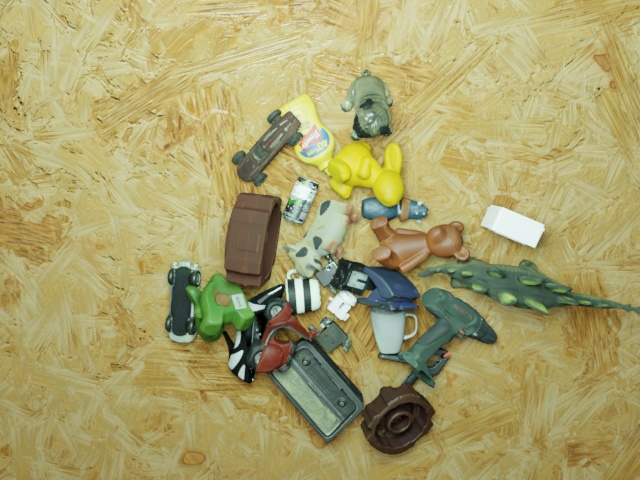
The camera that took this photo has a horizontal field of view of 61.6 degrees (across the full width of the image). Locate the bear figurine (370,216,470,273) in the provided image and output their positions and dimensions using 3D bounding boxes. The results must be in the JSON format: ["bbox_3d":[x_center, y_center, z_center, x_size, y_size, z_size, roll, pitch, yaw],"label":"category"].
[{"bbox_3d":[0.227,0.004,1.212,0.196,0.131,0.120,-14,57,24],"label":"bear figurine"}]

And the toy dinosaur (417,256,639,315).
[{"bbox_3d":[0.454,0.107,1.190,0.472,0.198,0.105,7,98,4],"label":"toy dinosaur"}]

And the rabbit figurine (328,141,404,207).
[{"bbox_3d":[0.123,-0.142,1.220,0.173,0.121,0.162,38,63,25],"label":"rabbit figurine"}]

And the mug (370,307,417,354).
[{"bbox_3d":[0.175,0.211,1.273,0.110,0.081,0.107,-2,102,-2],"label":"mug"}]

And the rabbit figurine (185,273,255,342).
[{"bbox_3d":[-0.249,0.164,1.224,0.121,0.170,0.159,-14,64,-37],"label":"rabbit figurine"}]

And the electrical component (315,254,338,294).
[{"bbox_3d":[0.023,0.080,1.291,0.063,0.021,0.094,-34,85,4],"label":"electrical component"}]

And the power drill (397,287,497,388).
[{"bbox_3d":[0.289,0.233,1.228,0.207,0.086,0.232,-47,114,-4],"label":"power drill"}]

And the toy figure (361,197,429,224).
[{"bbox_3d":[0.175,-0.074,1.257,0.155,0.064,0.058,1,57,-3],"label":"toy figure"}]

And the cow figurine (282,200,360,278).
[{"bbox_3d":[-0.003,-0.004,1.249,0.127,0.085,0.195,21,83,32],"label":"cow figurine"}]

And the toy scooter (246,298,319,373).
[{"bbox_3d":[-0.082,0.229,1.222,0.135,0.075,0.183,20,98,-11],"label":"toy scooter"}]

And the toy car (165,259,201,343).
[{"bbox_3d":[-0.329,0.147,1.297,0.074,0.056,0.201,5,93,8],"label":"toy car"}]

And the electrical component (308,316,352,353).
[{"bbox_3d":[0.030,0.228,1.292,0.078,0.045,0.102,-37,92,3],"label":"electrical component"}]

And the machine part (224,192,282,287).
[{"bbox_3d":[-0.149,-0.004,1.204,0.087,0.201,0.200,9,95,6],"label":"machine part"}]

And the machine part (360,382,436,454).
[{"bbox_3d":[0.182,0.420,1.265,0.179,0.056,0.179,-8,115,-17],"label":"machine part"}]

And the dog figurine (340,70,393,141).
[{"bbox_3d":[0.111,-0.303,1.176,0.121,0.190,0.172,-18,92,3],"label":"dog figurine"}]

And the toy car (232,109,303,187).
[{"bbox_3d":[-0.123,-0.210,1.236,0.202,0.053,0.089,-43,85,27],"label":"toy car"}]

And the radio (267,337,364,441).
[{"bbox_3d":[-0.007,0.349,1.289,0.131,0.073,0.229,-41,92,4],"label":"radio"}]

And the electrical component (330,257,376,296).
[{"bbox_3d":[0.089,0.090,1.274,0.119,0.048,0.074,13,100,-39],"label":"electrical component"}]

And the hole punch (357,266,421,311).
[{"bbox_3d":[0.160,0.113,1.230,0.116,0.142,0.092,11,91,45],"label":"hole punch"}]

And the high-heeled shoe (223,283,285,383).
[{"bbox_3d":[-0.140,0.223,1.265,0.248,0.086,0.145,-43,70,25],"label":"high-heeled shoe"}]
